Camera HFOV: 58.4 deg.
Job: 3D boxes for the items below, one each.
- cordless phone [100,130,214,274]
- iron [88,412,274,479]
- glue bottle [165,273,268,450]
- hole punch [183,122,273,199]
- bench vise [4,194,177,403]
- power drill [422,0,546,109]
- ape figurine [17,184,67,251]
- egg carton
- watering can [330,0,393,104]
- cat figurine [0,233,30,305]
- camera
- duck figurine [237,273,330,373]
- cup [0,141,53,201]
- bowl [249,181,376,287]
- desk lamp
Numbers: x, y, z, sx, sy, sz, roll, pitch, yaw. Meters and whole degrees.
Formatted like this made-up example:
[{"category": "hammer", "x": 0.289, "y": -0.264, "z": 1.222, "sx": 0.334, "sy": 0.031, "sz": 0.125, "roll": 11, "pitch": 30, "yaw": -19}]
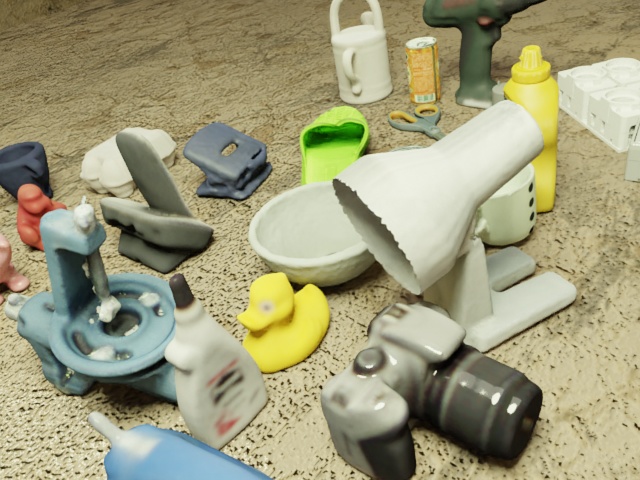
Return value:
[{"category": "cordless phone", "x": -0.226, "y": -0.063, "z": 0.730, "sx": 0.147, "sy": 0.185, "sz": 0.094, "roll": 13, "pitch": 43, "yaw": 32}, {"category": "iron", "x": -0.041, "y": 0.188, "z": 0.364, "sx": 0.257, "sy": 0.142, "sz": 0.119, "roll": 10, "pitch": 41, "yaw": 28}, {"category": "glue bottle", "x": -0.095, "y": 0.097, "z": 0.478, "sx": 0.037, "sy": 0.173, "sz": 0.078, "roll": 17, "pitch": 45, "yaw": 35}, {"category": "hole punch", "x": -0.137, "y": -0.124, "z": 0.869, "sx": 0.100, "sy": 0.091, "sz": 0.109, "roll": 6, "pitch": 39, "yaw": 24}, {"category": "bench vise", "x": -0.223, "y": 0.065, "z": 0.521, "sx": 0.207, "sy": 0.220, "sz": 0.121, "roll": -6, "pitch": 36, "yaw": 9}, {"category": "power drill", "x": 0.272, "y": -0.321, "z": 0.916, "sx": 0.228, "sy": 0.209, "sz": 0.076, "roll": 21, "pitch": 47, "yaw": 38}, {"category": "ape figurine", "x": -0.408, "y": -0.038, "z": 0.831, "sx": 0.078, "sy": 0.092, "sz": 0.075, "roll": -34, "pitch": 41, "yaw": -28}, {"category": "egg carton", "x": -0.316, "y": -0.132, "z": 0.954, "sx": 0.107, "sy": 0.069, "sz": 0.150, "roll": 12, "pitch": 42, "yaw": 30}, {"category": "watering can", "x": 0.071, "y": -0.361, "z": 1.045, "sx": 0.101, "sy": 0.194, "sz": 0.172, "roll": -10, "pitch": 35, "yaw": 3}, {"category": "cat figurine", "x": -0.435, "y": 0.021, "z": 0.736, "sx": 0.127, "sy": 0.118, "sz": 0.067, "roll": 21, "pitch": 47, "yaw": 38}, {"category": "camera", "x": 0.092, "y": 0.120, "z": 0.453, "sx": 0.136, "sy": 0.101, "sz": 0.143, "roll": 21, "pitch": 47, "yaw": 38}, {"category": "duck figurine", "x": -0.040, "y": 0.070, "z": 0.575, "sx": 0.105, "sy": 0.086, "sz": 0.077, "roll": -36, "pitch": 41, "yaw": -30}, {"category": "cup", "x": -0.471, "y": -0.099, "z": 0.933, "sx": 0.117, "sy": 0.095, "sz": 0.092, "roll": 16, "pitch": 44, "yaw": 34}, {"category": "bowl", "x": 0.006, "y": 0.002, "z": 0.665, "sx": 0.167, "sy": 0.075, "sz": 0.167, "roll": -8, "pitch": 35, "yaw": 6}, {"category": "desk lamp", "x": 0.126, "y": -0.007, "z": 0.520, "sx": 0.203, "sy": 0.214, "sz": 0.117, "roll": -24, "pitch": 37, "yaw": -16}]
